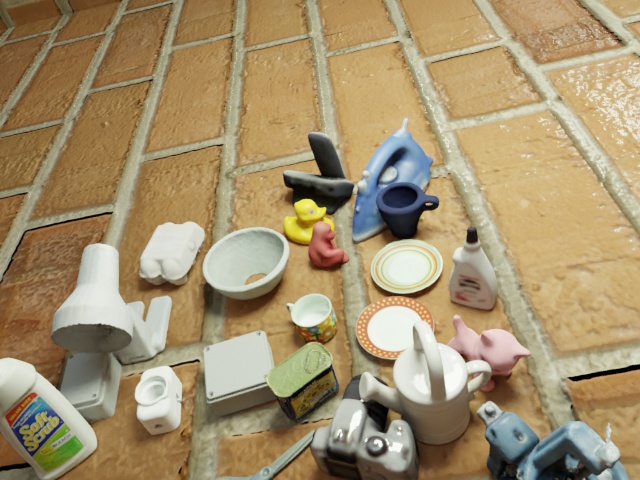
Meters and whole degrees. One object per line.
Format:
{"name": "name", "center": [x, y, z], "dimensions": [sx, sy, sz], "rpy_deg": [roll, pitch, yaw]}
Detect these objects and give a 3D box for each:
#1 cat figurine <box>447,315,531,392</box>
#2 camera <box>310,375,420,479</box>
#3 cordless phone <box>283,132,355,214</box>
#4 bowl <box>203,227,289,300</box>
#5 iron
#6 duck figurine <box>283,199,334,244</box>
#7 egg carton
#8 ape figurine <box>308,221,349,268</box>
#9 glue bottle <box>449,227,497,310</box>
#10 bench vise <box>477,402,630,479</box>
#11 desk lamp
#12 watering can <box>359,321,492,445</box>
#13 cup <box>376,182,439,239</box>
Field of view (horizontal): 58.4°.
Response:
{"name": "cat figurine", "center": [0.242, 0.158, 0.842], "dimensions": [0.067, 0.118, 0.127], "rpy_deg": [-33, 45, -18]}
{"name": "camera", "center": [0.069, 0.258, 0.801], "dimensions": [0.142, 0.101, 0.137], "rpy_deg": [4, 46, 20]}
{"name": "cordless phone", "center": [-0.014, -0.157, 1.197], "dimensions": [0.147, 0.185, 0.094], "rpy_deg": [11, 49, 26]}
{"name": "bowl", "center": [-0.133, 0.057, 1.090], "dimensions": [0.167, 0.075, 0.167], "rpy_deg": [-8, 43, 8]}
{"name": "iron", "center": [0.128, -0.126, 1.155], "dimensions": [0.118, 0.142, 0.259], "rpy_deg": [18, 52, 31]}
{"name": "duck figurine", "center": [-0.028, -0.045, 1.157], "dimensions": [0.104, 0.086, 0.077], "rpy_deg": [1, 45, 18]}
{"name": "egg carton", "center": [-0.300, 0.026, 1.176], "dimensions": [0.107, 0.069, 0.150], "rpy_deg": [-2, 44, 15]}
{"name": "ape figurine", "center": [0.010, 0.004, 1.091], "dimensions": [0.076, 0.092, 0.077], "rpy_deg": [-12, 43, 5]}
{"name": "glue bottle", "center": [0.244, 0.042, 0.921], "dimensions": [0.078, 0.173, 0.037], "rpy_deg": [8, 48, 24]}
{"name": "bench vise", "center": [0.259, 0.259, 0.655], "dimensions": [0.206, 0.220, 0.122], "rpy_deg": [20, 54, 33]}
{"name": "desk lamp", "center": [-0.354, 0.124, 0.983], "dimensions": [0.118, 0.214, 0.203], "rpy_deg": [-11, 43, 5]}
{"name": "watering can", "center": [0.143, 0.192, 0.778], "dimensions": [0.173, 0.194, 0.100], "rpy_deg": [-28, 44, -13]}
{"name": "cup", "center": [0.171, -0.050, 1.097], "dimensions": [0.117, 0.095, 0.092], "rpy_deg": [0, 45, 17]}
